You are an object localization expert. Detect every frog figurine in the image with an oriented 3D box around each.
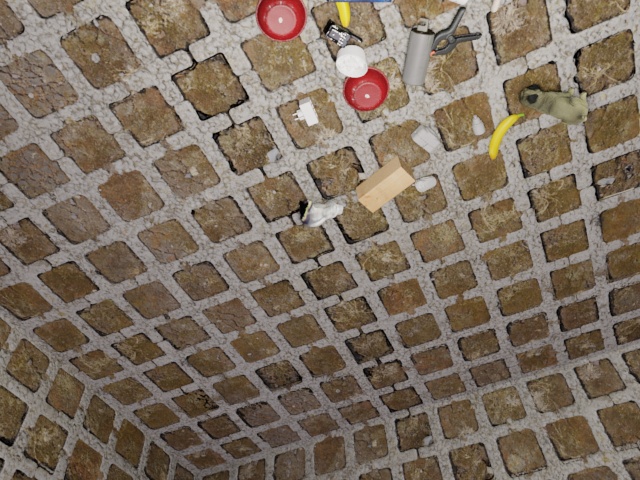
[{"bbox_3d":[0.006,-0.100,1.994,0.159,0.124,0.135,12,160,-23],"label":"frog figurine"}]

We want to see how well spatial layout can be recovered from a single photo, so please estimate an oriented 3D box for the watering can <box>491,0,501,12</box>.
[{"bbox_3d":[0.525,-0.847,1.462,0.223,0.106,0.341,19,123,-16],"label":"watering can"}]
